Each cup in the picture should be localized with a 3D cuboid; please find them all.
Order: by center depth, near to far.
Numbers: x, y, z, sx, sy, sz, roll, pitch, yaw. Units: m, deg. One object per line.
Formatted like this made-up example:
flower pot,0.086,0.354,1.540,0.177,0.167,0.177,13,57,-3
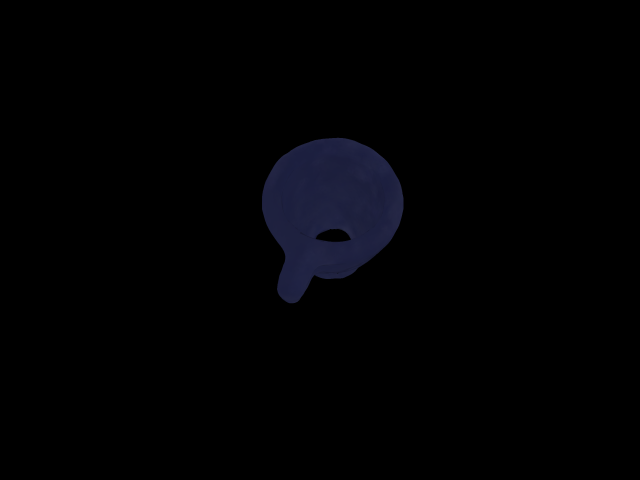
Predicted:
cup,0.004,0.001,0.400,0.091,0.095,0.118,20,66,10
